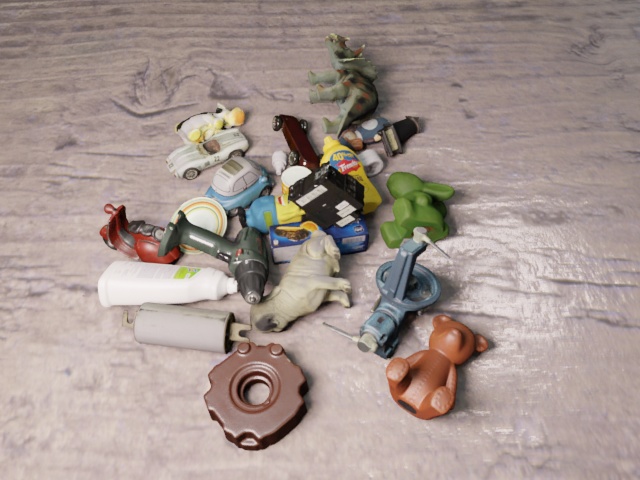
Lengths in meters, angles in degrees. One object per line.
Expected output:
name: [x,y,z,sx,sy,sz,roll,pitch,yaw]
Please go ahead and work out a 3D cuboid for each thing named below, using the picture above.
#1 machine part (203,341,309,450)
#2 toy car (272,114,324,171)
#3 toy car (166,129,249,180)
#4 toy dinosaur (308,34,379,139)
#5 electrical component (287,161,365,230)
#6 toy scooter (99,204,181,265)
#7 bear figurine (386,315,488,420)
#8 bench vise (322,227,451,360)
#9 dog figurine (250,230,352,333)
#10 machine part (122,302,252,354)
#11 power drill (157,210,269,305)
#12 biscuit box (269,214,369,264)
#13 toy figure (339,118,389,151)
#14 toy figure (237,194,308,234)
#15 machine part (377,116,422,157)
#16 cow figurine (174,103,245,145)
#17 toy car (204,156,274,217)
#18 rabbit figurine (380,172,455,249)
machine part: [-0.107,0.259,0.912,0.179,0.056,0.179,-1,53,1]
toy car: [-0.054,-0.233,1.294,0.089,0.053,0.202,-2,47,-29]
toy car: [-0.268,-0.205,1.281,0.202,0.056,0.074,-25,55,-18]
toy dinosaur: [0.078,-0.361,1.333,0.192,0.131,0.405,-14,47,-4]
electrical component: [0.021,-0.080,1.050,0.115,0.134,0.058,-27,42,36]
toy scooter: [-0.372,-0.014,1.083,0.184,0.135,0.075,16,53,12]
bear figurine: [0.204,0.202,0.906,0.120,0.131,0.196,34,66,22]
bench vise: [0.136,0.086,0.938,0.223,0.240,0.129,-26,51,-37]
dog figurine: [-0.052,0.076,1.013,0.191,0.121,0.172,-14,52,-8]
machine part: [-0.245,0.160,0.979,0.243,0.079,0.079,5,52,5]
power drill: [-0.194,0.024,1.015,0.207,0.086,0.232,15,25,-6]
biscuit box: [-0.002,-0.003,1.112,0.203,0.059,0.063,-8,51,-6]
toy figure: [0.098,-0.250,1.309,0.154,0.057,0.064,-27,18,-17]
toy figure: [-0.081,-0.057,1.146,0.180,0.089,0.082,-13,61,2]
machine part: [0.194,-0.258,1.307,0.139,0.084,0.039,-39,16,-34]
cow figurine: [-0.274,-0.290,1.344,0.167,0.068,0.098,-33,52,-23]
toy car: [-0.186,-0.132,1.193,0.109,0.102,0.162,37,59,27]
rabbit figurine: [0.203,-0.082,1.130,0.159,0.121,0.170,-4,54,-10]
